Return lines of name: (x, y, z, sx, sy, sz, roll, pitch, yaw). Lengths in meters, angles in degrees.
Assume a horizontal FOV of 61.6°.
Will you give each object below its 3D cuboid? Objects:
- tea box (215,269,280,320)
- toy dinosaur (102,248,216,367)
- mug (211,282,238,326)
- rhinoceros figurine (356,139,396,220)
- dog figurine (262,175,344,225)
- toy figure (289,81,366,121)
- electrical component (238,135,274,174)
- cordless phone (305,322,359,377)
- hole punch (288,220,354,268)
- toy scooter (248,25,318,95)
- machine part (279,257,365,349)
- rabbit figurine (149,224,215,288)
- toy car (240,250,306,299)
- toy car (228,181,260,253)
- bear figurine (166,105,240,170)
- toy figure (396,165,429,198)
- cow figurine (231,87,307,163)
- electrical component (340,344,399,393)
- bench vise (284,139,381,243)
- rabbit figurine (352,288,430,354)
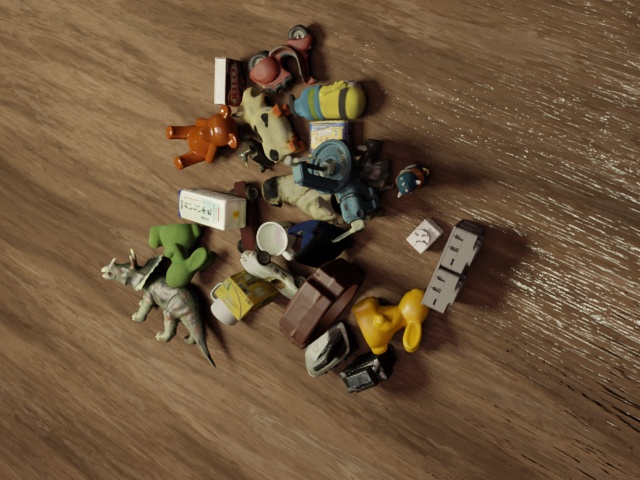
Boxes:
tea box: (-0.174, 0.126, 1.361, 0.098, 0.169, 0.068, 48, 113, 11)
toy dinosaur: (-0.415, 0.174, 1.515, 0.405, 0.131, 0.192, 30, 111, 10)
mug: (-0.237, 0.157, 1.451, 0.107, 0.080, 0.110, -47, 73, 12)
rhinoceros figurine: (0.113, -0.136, 1.241, 0.112, 0.073, 0.190, 23, 111, 30)
dog figurine: (-0.042, -0.095, 1.311, 0.191, 0.121, 0.172, -19, 89, 40)
toy figure: (0.019, -0.315, 1.241, 0.180, 0.082, 0.089, -7, 109, 21)
electrical component: (-0.162, -0.210, 1.336, 0.045, 0.102, 0.078, -40, 62, 18)
cordless phone: (0.006, 0.289, 1.303, 0.146, 0.184, 0.089, -40, 87, 25)
hole punch: (-0.003, -0.004, 1.278, 0.116, 0.142, 0.092, -41, 47, 26)
toy scooter: (-0.077, -0.404, 1.272, 0.184, 0.075, 0.135, -29, 88, 21)
machine part: (0.003, 0.145, 1.267, 0.087, 0.201, 0.201, 40, 113, 15)
rabbit figurine: (-0.372, 0.045, 1.467, 0.159, 0.121, 0.170, -5, 83, 4)
toy car: (-0.110, 0.089, 1.342, 0.201, 0.056, 0.073, 34, 152, -19)
toy car: (-0.184, -0.053, 1.396, 0.089, 0.053, 0.202, -4, 97, 46)
bear figurine: (-0.287, -0.253, 1.333, 0.196, 0.132, 0.120, -5, 101, 60)
toy figure: (0.196, -0.129, 1.154, 0.058, 0.154, 0.064, 32, 112, 13)
cow figurine: (-0.131, -0.282, 1.315, 0.127, 0.085, 0.194, -24, 93, 24)
electrical component: (0.116, 0.310, 1.285, 0.115, 0.134, 0.058, -30, 87, 24)
bench vise: (0.021, -0.121, 1.129, 0.129, 0.240, 0.223, -14, 75, 39)
rabbit figurine: (0.179, 0.181, 1.240, 0.173, 0.121, 0.162, -28, 69, 2)
